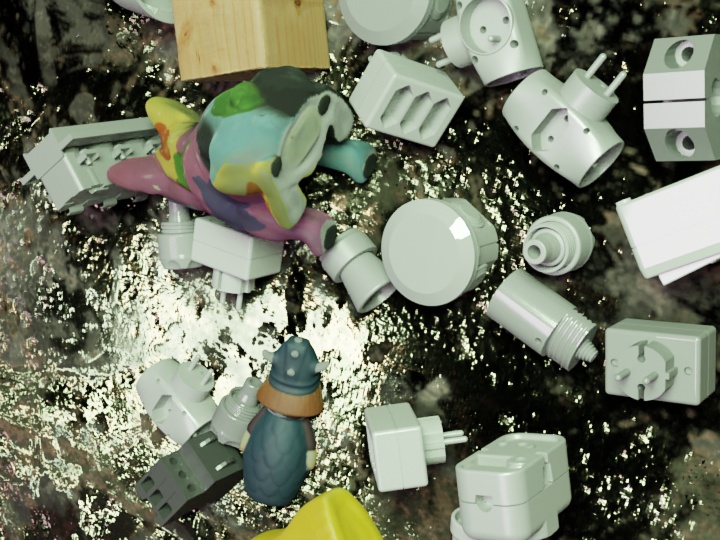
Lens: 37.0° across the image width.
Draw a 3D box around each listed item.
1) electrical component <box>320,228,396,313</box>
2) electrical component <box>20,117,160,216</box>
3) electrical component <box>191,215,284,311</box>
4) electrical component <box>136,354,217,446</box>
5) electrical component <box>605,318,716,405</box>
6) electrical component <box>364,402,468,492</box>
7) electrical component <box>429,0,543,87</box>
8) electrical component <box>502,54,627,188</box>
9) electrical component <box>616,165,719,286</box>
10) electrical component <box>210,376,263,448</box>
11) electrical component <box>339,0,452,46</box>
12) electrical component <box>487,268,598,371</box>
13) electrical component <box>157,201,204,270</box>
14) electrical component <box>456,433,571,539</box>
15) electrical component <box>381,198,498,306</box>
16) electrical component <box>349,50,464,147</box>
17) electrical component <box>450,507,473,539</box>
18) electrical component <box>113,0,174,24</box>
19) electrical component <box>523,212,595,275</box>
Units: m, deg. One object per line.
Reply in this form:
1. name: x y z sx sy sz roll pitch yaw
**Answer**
1. electrical component: 0.000 0.000 0.864 0.055 0.045 0.045 51 122 16
2. electrical component: -0.226 -0.093 0.955 0.079 0.121 0.063 -33 83 34
3. electrical component: -0.109 -0.003 0.936 0.066 0.047 0.076 19 109 30
4. electrical component: -0.160 0.112 0.996 0.077 0.043 0.079 46 121 18
5. electrical component: 0.196 0.065 0.723 0.066 0.077 0.047 4 101 34
6. electrical component: 0.046 0.135 0.847 0.076 0.083 0.047 -7 96 -3
7. electrical component: 0.085 -0.169 0.774 0.079 0.044 0.077 -16 90 35
8. electrical component: 0.151 -0.111 0.741 0.077 0.043 0.079 47 121 18
9. electrical component: 0.226 -0.034 0.692 0.096 0.062 0.061 -23 86 35
10. electrical component: -0.105 0.124 0.961 0.043 0.043 0.062 37 116 23
11. electrical component: 0.028 -0.208 0.801 0.080 0.051 0.080 7 103 33
12. electrical component: 0.137 0.039 0.779 0.081 0.043 0.043 37 118 23
13. electrical component: -0.162 -0.032 0.970 0.043 0.043 0.062 1 98 34
14. electrical component: 0.114 0.161 0.786 0.054 0.095 0.059 -2 98 35
15. electrical component: 0.061 -0.016 0.816 0.080 0.051 0.080 7 103 33
16. electrical component: 0.028 -0.139 0.811 0.047 0.066 0.076 -58 38 28
17. electrical component: 0.090 0.215 0.848 0.040 0.040 0.046 15 112 32
18. electrical component: -0.171 -0.263 0.896 0.060 0.108 0.108 19 109 37
19. electrical component: 0.136 -0.017 0.757 0.043 0.062 0.043 7 103 33
